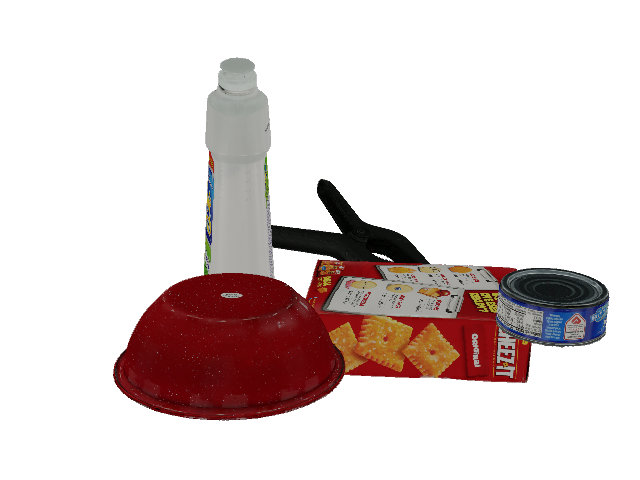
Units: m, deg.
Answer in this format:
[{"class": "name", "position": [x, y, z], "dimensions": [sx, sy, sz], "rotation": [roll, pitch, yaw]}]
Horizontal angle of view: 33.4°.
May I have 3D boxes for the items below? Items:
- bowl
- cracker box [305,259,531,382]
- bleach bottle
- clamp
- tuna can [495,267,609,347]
[{"class": "bowl", "position": [-0.062, 0.063, 0.735], "dimensions": [0.162, 0.055, 0.162], "rotation": [1, 18, 0]}, {"class": "cracker box", "position": [0.093, 0.078, 1.059], "dimensions": [0.214, 0.072, 0.164], "rotation": [3, 17, 5]}, {"class": "bleach bottle", "position": [-0.071, -0.042, 0.928], "dimensions": [0.068, 0.251, 0.102], "rotation": [-2, 35, -6]}, {"class": "clamp", "position": [0.034, 0.006, 1.263], "dimensions": [0.210, 0.036, 0.164], "rotation": [32, 39, 24]}, {"class": "tuna can", "position": [0.181, 0.051, 0.834], "dimensions": [0.086, 0.034, 0.086], "rotation": [1, 19, -1]}]
